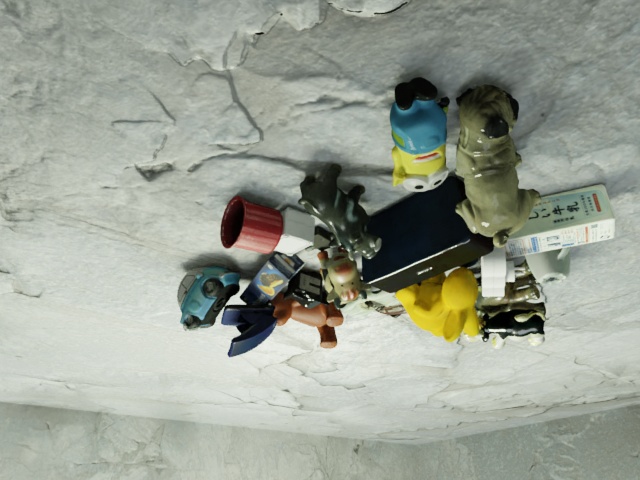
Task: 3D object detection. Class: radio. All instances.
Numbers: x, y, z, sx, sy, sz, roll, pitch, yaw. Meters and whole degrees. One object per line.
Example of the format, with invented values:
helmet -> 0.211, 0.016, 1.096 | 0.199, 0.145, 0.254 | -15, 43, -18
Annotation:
radio -> 0.174, -0.006, 0.930 | 0.073, 0.131, 0.230 | 22, 143, -39

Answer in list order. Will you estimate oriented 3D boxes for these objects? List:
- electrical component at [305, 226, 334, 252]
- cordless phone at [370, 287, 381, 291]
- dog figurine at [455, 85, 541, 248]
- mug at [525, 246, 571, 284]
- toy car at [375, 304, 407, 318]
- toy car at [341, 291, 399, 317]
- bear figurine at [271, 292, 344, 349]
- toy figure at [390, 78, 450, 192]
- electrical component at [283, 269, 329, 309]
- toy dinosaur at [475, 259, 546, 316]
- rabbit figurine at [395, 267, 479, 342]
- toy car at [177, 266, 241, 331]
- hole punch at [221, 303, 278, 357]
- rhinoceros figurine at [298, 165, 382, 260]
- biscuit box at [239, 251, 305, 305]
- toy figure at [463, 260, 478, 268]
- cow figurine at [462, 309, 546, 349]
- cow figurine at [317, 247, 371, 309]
electrical component -> -0.002, -0.003, 1.044 | 0.094, 0.021, 0.063 | -21, 144, 33
cordless phone -> 0.184, 0.049, 1.102 | 0.147, 0.088, 0.184 | -23, 163, 34
dog figurine -> 0.235, -0.097, 0.738 | 0.121, 0.172, 0.190 | -21, 154, 12
mug -> 0.441, 0.024, 1.019 | 0.081, 0.107, 0.109 | 7, 152, -17
toy car -> 0.215, 0.148, 1.296 | 0.202, 0.053, 0.089 | -25, 146, 34
toy car -> 0.119, 0.141, 1.273 | 0.073, 0.056, 0.202 | 23, 143, -36
bear figurine -> -0.055, 0.175, 1.266 | 0.196, 0.132, 0.120 | 3, 128, -16
toy figure -> 0.139, -0.143, 0.740 | 0.082, 0.089, 0.180 | 4, 145, 20
electrical component -> -0.020, 0.112, 1.189 | 0.119, 0.075, 0.048 | 25, 143, -23
toy dinosaur -> 0.401, 0.127, 1.219 | 0.199, 0.105, 0.470 | -8, 156, 23
rabbit figurine -> 0.251, 0.122, 1.073 | 0.122, 0.162, 0.173 | -4, 154, -30
toy car -> -0.252, 0.113, 1.157 | 0.161, 0.103, 0.109 | -55, 161, 7
hole punch -> -0.151, 0.195, 1.162 | 0.116, 0.092, 0.142 | -1, 149, -16
rhinoceros figurine -> 0.041, -0.038, 0.892 | 0.073, 0.112, 0.190 | -21, 137, 28
biscuit box -> -0.107, 0.087, 1.142 | 0.063, 0.059, 0.202 | 41, 143, 0
toy figure -> 0.263, 0.020, 1.037 | 0.058, 0.064, 0.154 | 31, -175, 34
cow figurine -> 0.383, 0.182, 1.127 | 0.167, 0.068, 0.098 | -7, 150, 13
cow figurine -> 0.043, 0.079, 1.056 | 0.085, 0.127, 0.194 | -18, 161, -4
